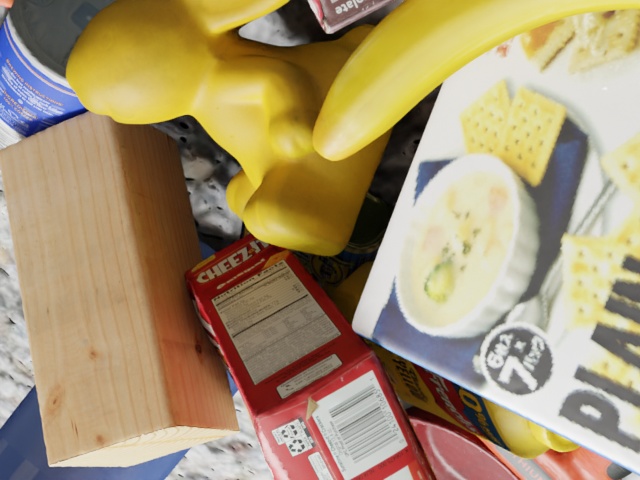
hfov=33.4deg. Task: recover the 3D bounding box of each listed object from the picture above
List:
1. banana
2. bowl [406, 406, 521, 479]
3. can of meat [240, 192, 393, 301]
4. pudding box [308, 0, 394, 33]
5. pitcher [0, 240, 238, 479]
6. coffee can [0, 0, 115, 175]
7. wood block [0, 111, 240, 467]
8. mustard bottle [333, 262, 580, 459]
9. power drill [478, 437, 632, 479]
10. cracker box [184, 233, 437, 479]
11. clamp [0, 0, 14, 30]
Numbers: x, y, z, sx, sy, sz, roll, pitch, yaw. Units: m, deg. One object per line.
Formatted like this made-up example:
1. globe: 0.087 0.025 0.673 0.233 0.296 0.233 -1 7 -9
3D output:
1. banana: 0.079 -0.087 0.428 0.198 0.037 0.069 -12 81 26
2. bowl: 0.103 0.170 0.765 0.162 0.055 0.162 24 138 24
3. can of meat: -0.005 0.001 0.705 0.102 0.057 0.084 31 138 16
4. pudding box: 0.032 -0.126 0.440 0.090 0.113 0.039 -26 109 5
5. pitcher: -0.149 0.123 0.797 0.145 0.242 0.149 17 142 29
6. coffee can: -0.177 -0.113 0.717 0.103 0.102 0.141 47 142 -4
7. wood block: -0.128 0.032 0.681 0.090 0.090 0.206 -20 72 17
8. mustard bottle: 0.088 0.073 0.598 0.192 0.058 0.096 19 143 55
9. power drill: 0.158 0.077 0.627 0.184 0.057 0.188 45 144 12
10. cracker box: 0.000 0.103 0.602 0.164 0.072 0.214 65 173 -22
11. clamp: -0.226 -0.156 0.672 0.210 0.036 0.164 -2 80 62
